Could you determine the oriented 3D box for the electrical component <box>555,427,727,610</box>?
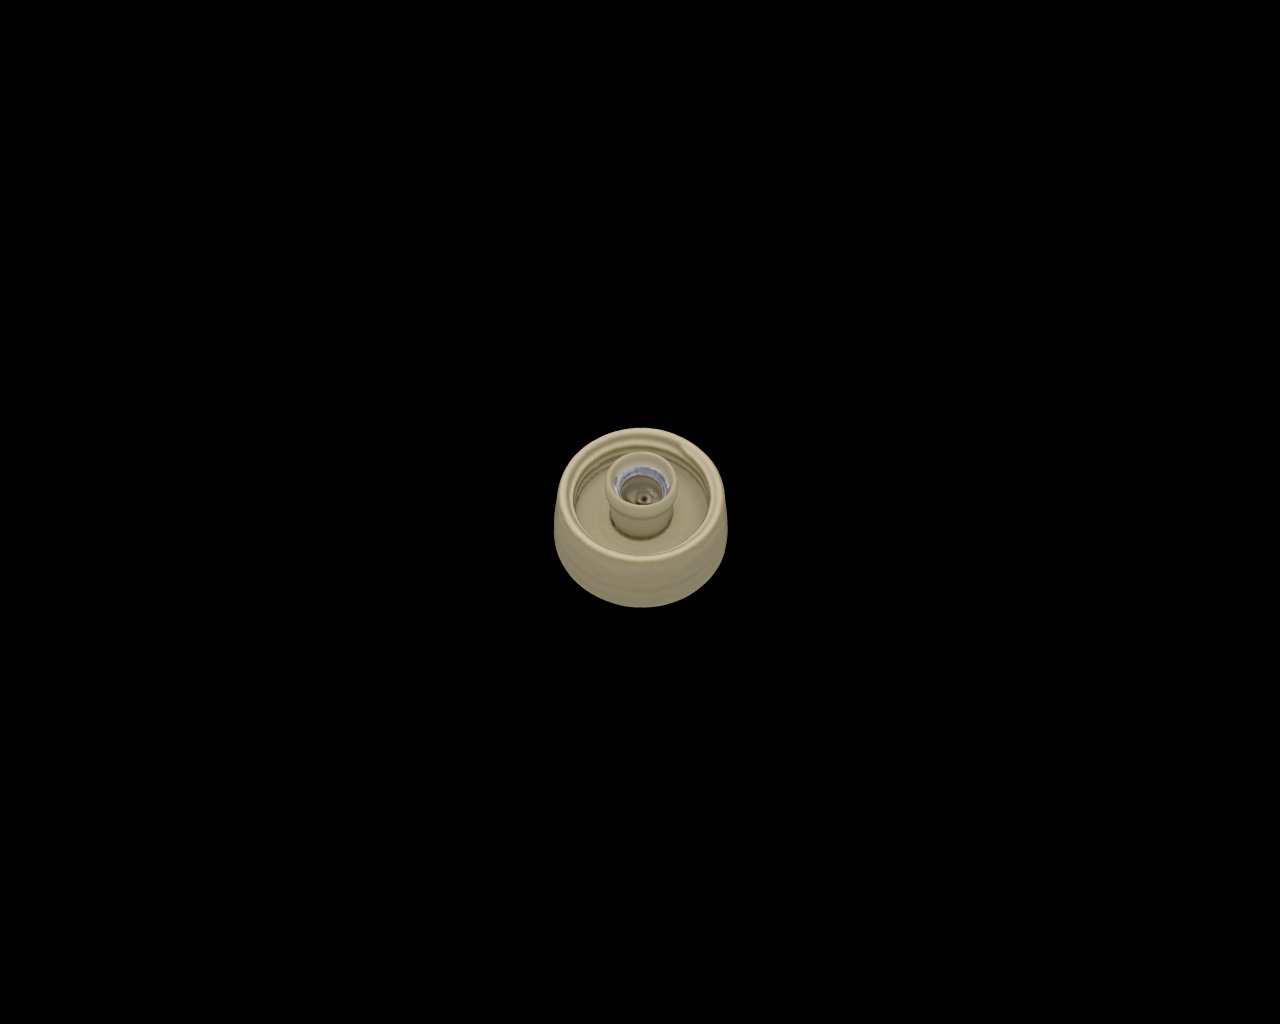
[{"bbox_3d":[0.001,-0.003,0.650,0.108,0.108,0.060,0,-35,0],"label":"electrical component"}]
